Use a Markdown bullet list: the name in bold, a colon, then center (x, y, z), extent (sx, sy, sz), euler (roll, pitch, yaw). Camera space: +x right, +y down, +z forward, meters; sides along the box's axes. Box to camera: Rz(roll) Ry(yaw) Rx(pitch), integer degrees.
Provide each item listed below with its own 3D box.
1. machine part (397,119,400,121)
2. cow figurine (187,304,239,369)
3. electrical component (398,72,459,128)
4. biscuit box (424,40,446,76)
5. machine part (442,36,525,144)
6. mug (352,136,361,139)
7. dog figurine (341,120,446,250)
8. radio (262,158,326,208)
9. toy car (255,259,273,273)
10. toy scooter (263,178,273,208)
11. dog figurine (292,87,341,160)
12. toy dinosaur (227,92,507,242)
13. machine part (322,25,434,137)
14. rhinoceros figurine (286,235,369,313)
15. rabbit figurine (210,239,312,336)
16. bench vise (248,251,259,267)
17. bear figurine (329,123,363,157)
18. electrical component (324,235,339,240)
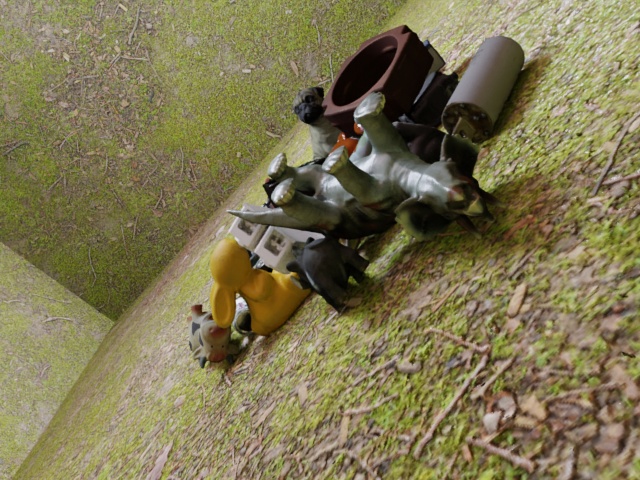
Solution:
- **machine part**: center (0.211, -0.296, 1.148), extent (0.139, 0.039, 0.084), euler (-49, 22, -6)
- **cow figurine**: center (-0.214, 0.188, 1.046), extent (0.195, 0.085, 0.127), euler (134, 128, -63)
- **electrical component**: center (0.210, -0.263, 1.035), extent (0.115, 0.058, 0.134), euler (-47, 16, 2)
- **biscuit box**: center (0.173, -0.334, 1.160), extent (0.202, 0.059, 0.063), euler (-39, 17, 24)
- **machine part**: center (0.247, -0.228, 0.807), extent (0.079, 0.079, 0.243), euler (-24, 30, 57)
- **mug**: center (0.114, -0.206, 1.123), extent (0.107, 0.080, 0.109), euler (-48, 11, -27)
- **dog figurine**: center (0.092, -0.074, 0.835), extent (0.108, 0.192, 0.219), euler (-36, -40, -81)
- **radio**: center (-0.044, -0.114, 1.137), extent (0.131, 0.073, 0.230), euler (-28, 12, -5)
- **toy car**: center (-0.062, 0.023, 1.068), extent (0.202, 0.073, 0.056), euler (-57, 18, -26)
- **toy scooter**: center (-0.088, -0.103, 1.322), extent (0.184, 0.135, 0.075), euler (-64, -9, -48)
- **dog figurine**: center (-0.001, -0.242, 1.218), extent (0.172, 0.190, 0.121), euler (-32, 16, 49)
- **toy dinosaur**: center (0.050, -0.055, 0.699), extent (0.405, 0.192, 0.131), euler (-16, 43, 52)
- **machine part**: center (0.112, -0.307, 1.061), extent (0.202, 0.087, 0.201), euler (3, 63, 54)
- **rhinoceros figurine**: center (0.003, 0.045, 0.761), extent (0.073, 0.112, 0.190), euler (-57, -1, -12)
- **rabbit figurine**: center (-0.127, 0.076, 0.939), extent (0.162, 0.173, 0.122), euler (-45, 19, 0)
- **bench vise**: center (-0.144, 0.032, 1.177), extent (0.224, 0.128, 0.240), euler (-19, 23, 50)
- **bear figurine**: center (0.069, -0.159, 0.998), extent (0.196, 0.132, 0.120), euler (6, 96, 49)
- **electrical component**: center (-0.002, -0.003, 1.014), extent (0.075, 0.047, 0.119), euler (-32, 22, 42)
